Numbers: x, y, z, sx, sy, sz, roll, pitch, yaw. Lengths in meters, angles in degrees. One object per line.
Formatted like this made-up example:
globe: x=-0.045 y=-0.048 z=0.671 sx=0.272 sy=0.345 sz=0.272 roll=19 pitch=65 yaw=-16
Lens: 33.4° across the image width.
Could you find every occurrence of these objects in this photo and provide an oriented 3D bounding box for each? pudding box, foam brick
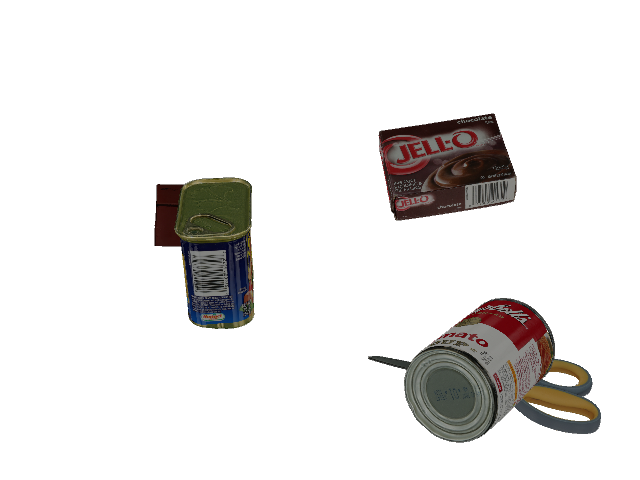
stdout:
pudding box: x=0.115 y=-0.068 z=0.978 sx=0.113 sy=0.090 sz=0.039 roll=-8 pitch=-43 yaw=-1
foam brick: x=-0.140 y=-0.027 z=1.157 sx=0.078 sy=0.051 sz=0.053 roll=1 pitch=27 yaw=-9

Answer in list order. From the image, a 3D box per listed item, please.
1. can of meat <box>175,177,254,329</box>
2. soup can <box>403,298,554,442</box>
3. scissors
can of meat: x=-0.080 y=0.010 z=0.840 sx=0.057 sy=0.084 sz=0.102 roll=-3 pitch=28 yaw=-2
soup can: x=0.108 y=0.087 z=0.724 sx=0.069 sy=0.068 sz=0.102 roll=0 pitch=15 yaw=34
scissors: x=0.152 y=0.116 z=0.939 sx=0.202 sy=0.016 sz=0.096 roll=20 pitch=33 yaw=21
